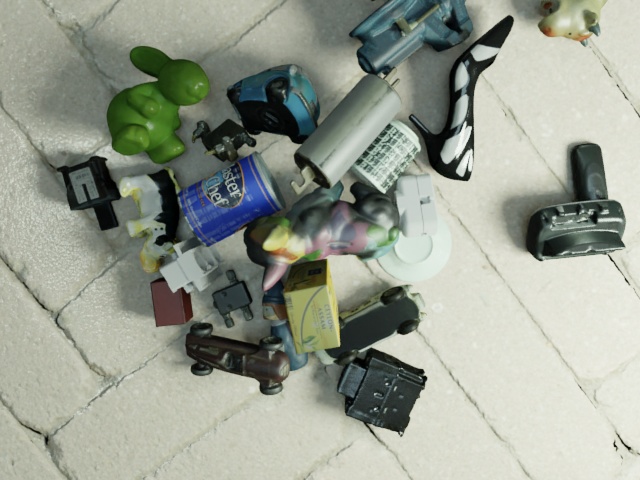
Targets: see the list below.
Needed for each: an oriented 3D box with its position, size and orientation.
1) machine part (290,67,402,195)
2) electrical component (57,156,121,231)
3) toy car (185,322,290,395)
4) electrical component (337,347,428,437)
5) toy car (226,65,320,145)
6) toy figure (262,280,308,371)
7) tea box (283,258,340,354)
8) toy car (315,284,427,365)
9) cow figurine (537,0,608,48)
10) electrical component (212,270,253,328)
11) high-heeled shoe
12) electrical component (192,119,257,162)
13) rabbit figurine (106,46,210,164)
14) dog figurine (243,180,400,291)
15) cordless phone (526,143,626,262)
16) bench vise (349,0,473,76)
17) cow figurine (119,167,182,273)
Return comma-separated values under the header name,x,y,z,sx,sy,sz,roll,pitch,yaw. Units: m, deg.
name,x,y,z,sx,sy,sz,roll,pitch,yaw
machine part,0.042,-0.160,0.796,0.079,0.079,0.243,40,80,-2
electrical component,-0.378,-0.074,0.895,0.075,0.048,0.119,-14,93,4
toy car,-0.144,0.194,0.885,0.202,0.053,0.089,8,105,22
electrical component,0.099,0.251,0.906,0.134,0.058,0.114,21,94,-1
toy car,-0.061,-0.222,0.841,0.162,0.109,0.103,12,57,35
toy figure,-0.061,0.140,0.897,0.064,0.058,0.154,-15,98,24
tea box,-0.010,0.096,0.834,0.068,0.170,0.098,-12,102,2
toy car,0.081,0.142,0.897,0.202,0.056,0.073,-27,97,2
cow figurine,0.414,-0.388,0.821,0.195,0.085,0.127,-44,87,5
electrical component,-0.152,0.100,0.917,0.063,0.021,0.094,-21,95,4
high-heeled shoe,0.253,-0.216,0.845,0.145,0.086,0.248,42,100,-6
electrical component,-0.158,-0.161,0.858,0.078,0.045,0.102,-40,49,-6
rabbit figurine,-0.238,-0.221,0.838,0.170,0.121,0.159,-30,64,25
dog figurine,-0.002,-0.002,0.792,0.192,0.219,0.108,22,127,24
cordless phone,0.404,-0.063,0.864,0.147,0.088,0.184,-6,84,3
bench vise,0.118,-0.376,0.810,0.223,0.129,0.240,-37,103,10
cow figurine,-0.266,-0.032,0.888,0.098,0.068,0.167,-12,96,-3
